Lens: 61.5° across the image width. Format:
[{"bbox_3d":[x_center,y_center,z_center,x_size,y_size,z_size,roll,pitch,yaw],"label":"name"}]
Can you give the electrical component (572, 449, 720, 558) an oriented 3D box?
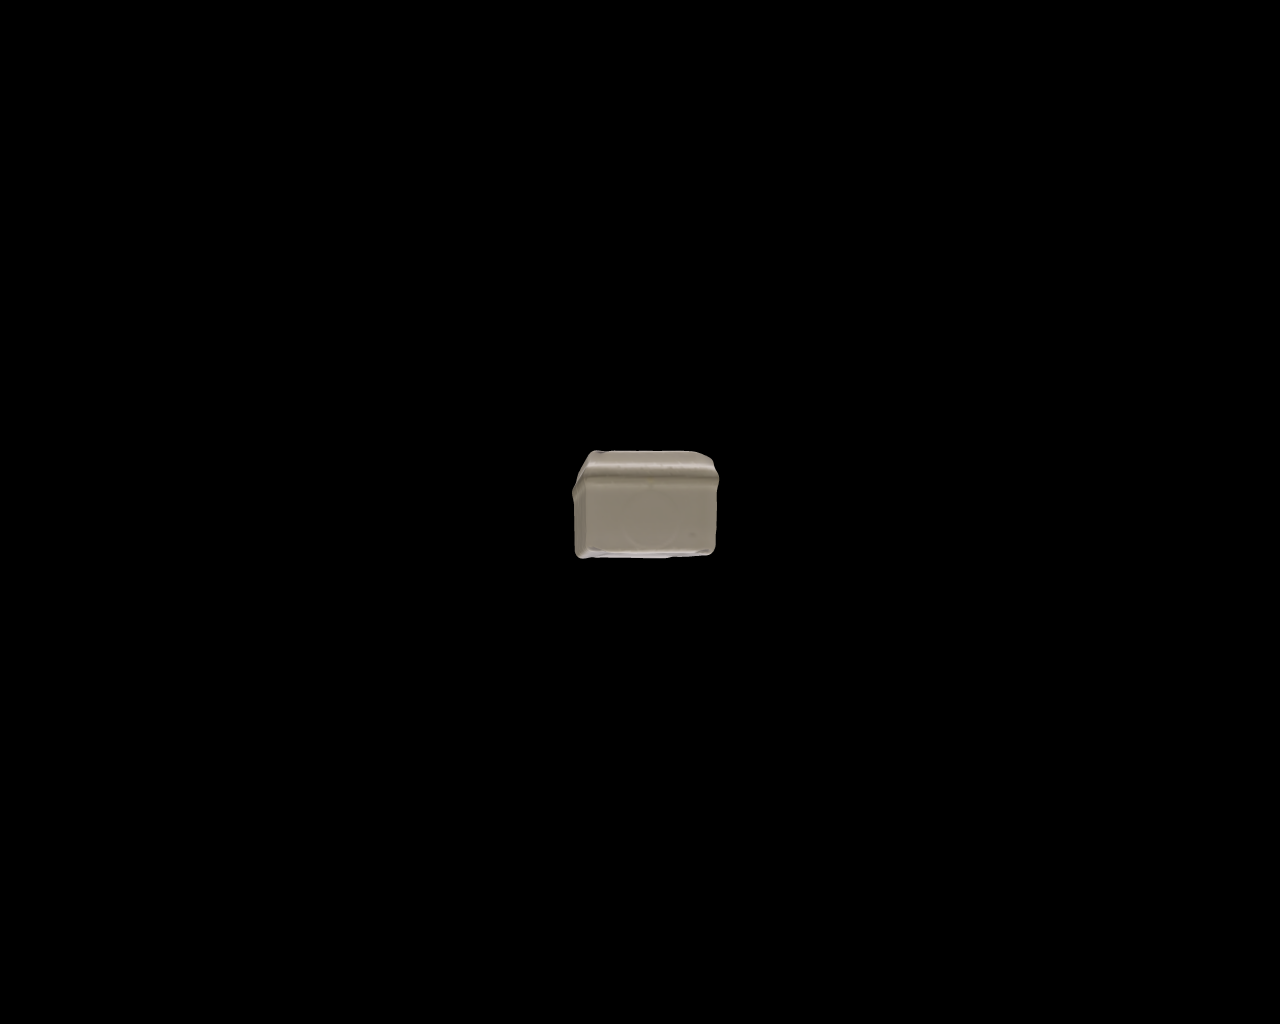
[{"bbox_3d":[0.001,-0.003,0.650,0.078,0.057,0.113,1,-4,-7],"label":"electrical component"}]
